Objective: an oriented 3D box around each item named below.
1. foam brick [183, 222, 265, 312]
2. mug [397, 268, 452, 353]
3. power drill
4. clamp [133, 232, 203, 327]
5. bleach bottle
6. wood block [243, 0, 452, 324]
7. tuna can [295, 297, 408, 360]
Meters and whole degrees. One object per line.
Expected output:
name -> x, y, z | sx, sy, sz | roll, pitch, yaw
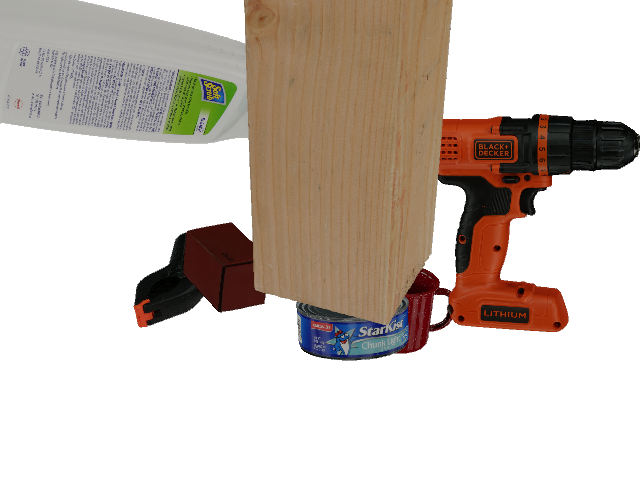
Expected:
foam brick -> -0.092, 0.025, 1.028 | 0.052, 0.051, 0.078 | -10, 32, -31
mug -> 0.103, 0.082, 1.274 | 0.117, 0.081, 0.093 | 0, 23, -9
power drill -> 0.181, -0.017, 0.933 | 0.185, 0.188, 0.057 | 3, 13, 18
clamp -> -0.146, 0.043, 1.222 | 0.120, 0.039, 0.171 | -2, 32, 26
bleach bottle -> -0.115, -0.109, 0.772 | 0.250, 0.068, 0.103 | 10, -45, -14
wood block -> 0.016, -0.066, 0.614 | 0.091, 0.206, 0.090 | 14, 37, 19
tuna can -> 0.024, 0.063, 0.811 | 0.086, 0.034, 0.086 | -2, 12, 0
